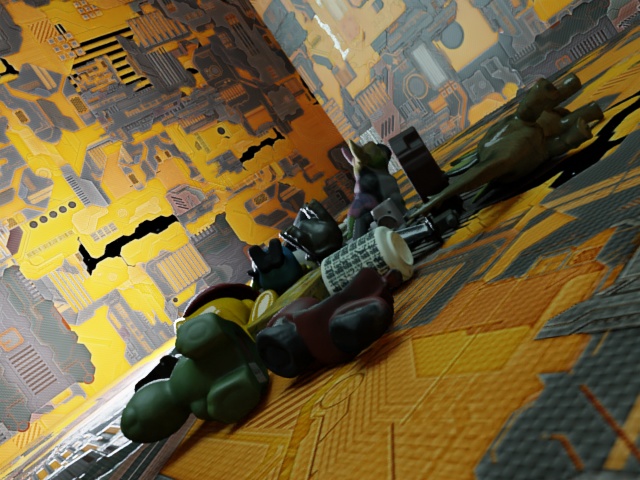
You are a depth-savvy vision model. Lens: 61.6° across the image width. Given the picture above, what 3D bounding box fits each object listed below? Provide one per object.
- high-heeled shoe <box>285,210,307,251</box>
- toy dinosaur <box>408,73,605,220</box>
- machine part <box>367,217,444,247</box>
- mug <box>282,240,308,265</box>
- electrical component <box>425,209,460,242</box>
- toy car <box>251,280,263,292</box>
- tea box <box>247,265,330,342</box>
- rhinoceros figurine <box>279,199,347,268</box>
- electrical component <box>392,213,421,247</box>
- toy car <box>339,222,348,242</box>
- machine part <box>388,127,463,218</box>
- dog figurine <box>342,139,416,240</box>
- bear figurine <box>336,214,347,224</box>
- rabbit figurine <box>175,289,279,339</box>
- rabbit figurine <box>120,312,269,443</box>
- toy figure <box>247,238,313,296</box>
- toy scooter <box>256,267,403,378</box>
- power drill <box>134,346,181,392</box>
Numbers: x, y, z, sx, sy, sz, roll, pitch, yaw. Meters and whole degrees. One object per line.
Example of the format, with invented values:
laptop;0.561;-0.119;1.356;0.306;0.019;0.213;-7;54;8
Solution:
high-heeled shoe;-0.090;0.039;1.218;0.145;0.248;0.086;-13;33;-28
toy dinosaur;0.287;-0.135;0.791;0.471;0.105;0.198;-26;-12;-46
machine part;0.105;0.007;0.773;0.139;0.039;0.084;-21;26;16
mug;-0.052;0.050;1.102;0.107;0.109;0.081;-15;-1;-29
electrical component;0.186;-0.024;0.831;0.063;0.021;0.094;-34;3;14
toy car;-0.075;0.096;1.008;0.162;0.103;0.109;-38;5;-19
tea box;-0.013;0.093;0.750;0.098;0.068;0.169;-34;4;32
rhinoceros figurine;-0.002;-0.003;0.870;0.073;0.112;0.190;-53;0;-8
electrical component;0.142;-0.012;0.890;0.078;0.045;0.102;-30;6;38
toy car;0.088;-0.021;1.255;0.202;0.073;0.056;-37;1;-32
machine part;0.181;-0.114;0.916;0.056;0.179;0.179;-32;4;15
dog figurine;0.099;-0.109;1.170;0.191;0.219;0.108;-35;0;-9
bear figurine;0.038;-0.004;1.339;0.196;0.120;0.131;-6;-61;-39
rabbit figurine;-0.117;0.153;0.800;0.162;0.121;0.173;-26;15;-16
rabbit figurine;-0.157;0.170;0.644;0.170;0.121;0.159;-32;-3;1
toy figure;-0.062;0.067;0.879;0.082;0.089;0.180;2;-24;14
toy scooter;0.021;0.080;0.574;0.184;0.075;0.135;-26;10;45
power drill;-0.250;0.217;0.990;0.232;0.086;0.207;-45;10;5
